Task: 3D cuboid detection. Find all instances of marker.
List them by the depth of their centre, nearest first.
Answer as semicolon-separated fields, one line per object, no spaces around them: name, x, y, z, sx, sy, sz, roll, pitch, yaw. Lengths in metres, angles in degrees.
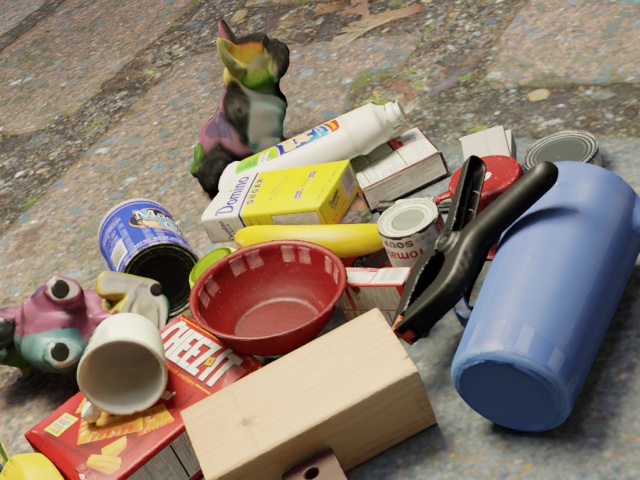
marker;0.121;-0.042;1.268;0.121;0.020;0.020;-4;37;31

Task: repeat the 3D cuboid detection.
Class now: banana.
banana;-0.009;0.002;1.154;0.198;0.037;0.069;-1;1;18

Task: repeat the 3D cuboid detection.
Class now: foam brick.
foam brick;0.008;0.230;0.916;0.053;0.051;0.078;-28;32;-4

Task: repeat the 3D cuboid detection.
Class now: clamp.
clamp;0.136;0.005;1.003;0.210;0.036;0.165;-59;17;-10

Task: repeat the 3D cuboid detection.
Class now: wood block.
wood block;-0.010;0.162;0.978;0.206;0.090;0.091;-27;45;-4

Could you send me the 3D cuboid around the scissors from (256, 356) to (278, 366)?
scissors;-0.011;0.121;1.122;0.096;0.016;0.202;-41;36;-26

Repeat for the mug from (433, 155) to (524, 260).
mug;0.177;-0.037;1.162;0.117;0.081;0.093;-9;35;23

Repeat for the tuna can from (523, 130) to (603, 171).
tuna can;0.277;-0.088;1.215;0.086;0.033;0.086;-18;32;11

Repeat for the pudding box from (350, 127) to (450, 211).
pudding box;0.094;-0.090;1.340;0.113;0.039;0.090;-27;31;0

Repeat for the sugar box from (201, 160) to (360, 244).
sugar box;-0.048;-0.044;1.259;0.177;0.048;0.093;-3;37;32

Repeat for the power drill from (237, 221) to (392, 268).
power drill;0.011;-0.004;1.256;0.188;0.057;0.184;13;48;48

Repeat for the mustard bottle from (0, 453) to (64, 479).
mustard bottle;-0.238;0.275;0.983;0.058;0.096;0.192;6;10;-41

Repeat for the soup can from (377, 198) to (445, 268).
soup can;0.106;0.015;1.116;0.068;0.102;0.068;-17;33;11

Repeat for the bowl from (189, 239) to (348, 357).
bowl;-0.048;0.067;1.076;0.162;0.055;0.162;-8;34;5

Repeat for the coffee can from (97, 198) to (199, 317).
coffee can;-0.212;0.021;1.325;0.102;0.103;0.140;-30;32;-8

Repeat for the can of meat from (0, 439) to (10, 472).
can of meat;-0.382;0.247;1.153;0.083;0.057;0.102;-31;33;-15

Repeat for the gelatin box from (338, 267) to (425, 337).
gelatin box;0.063;0.064;1.102;0.089;0.073;0.030;-2;38;33

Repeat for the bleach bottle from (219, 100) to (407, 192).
bleach bottle;-0.005;-0.112;1.364;0.251;0.068;0.102;-26;17;17

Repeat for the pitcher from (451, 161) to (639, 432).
pitcher;0.200;0.052;0.982;0.145;0.149;0.242;31;53;2

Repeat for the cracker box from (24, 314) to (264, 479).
cracker box;-0.171;0.182;1.090;0.213;0.072;0.164;-39;34;-22
